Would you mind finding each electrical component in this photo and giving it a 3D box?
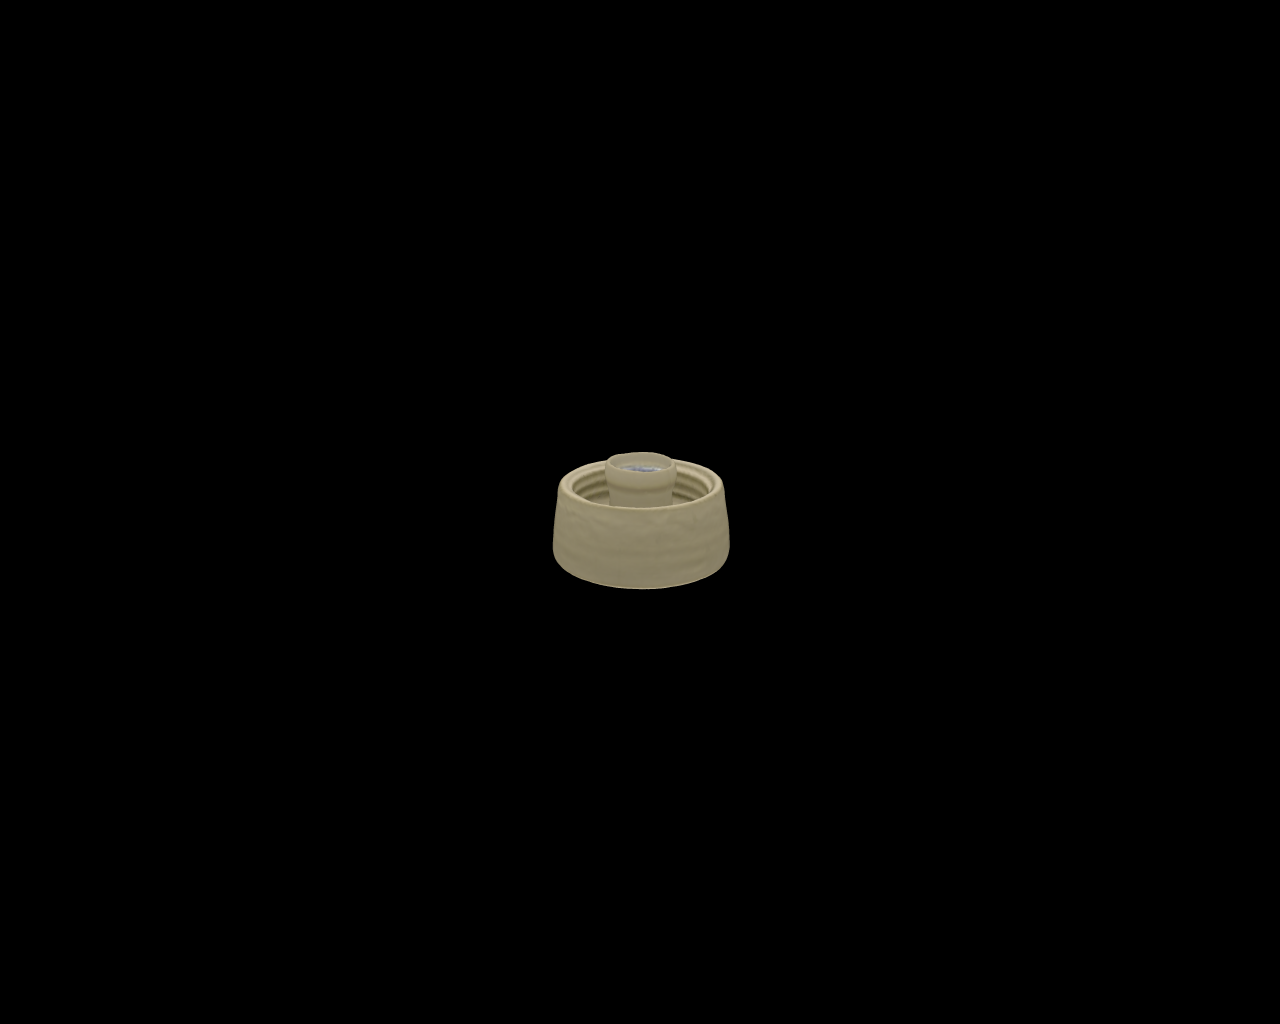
[{"bbox_3d":[0.001,-0.003,0.650,0.108,0.060,0.108,0,21,0],"label":"electrical component"}]
